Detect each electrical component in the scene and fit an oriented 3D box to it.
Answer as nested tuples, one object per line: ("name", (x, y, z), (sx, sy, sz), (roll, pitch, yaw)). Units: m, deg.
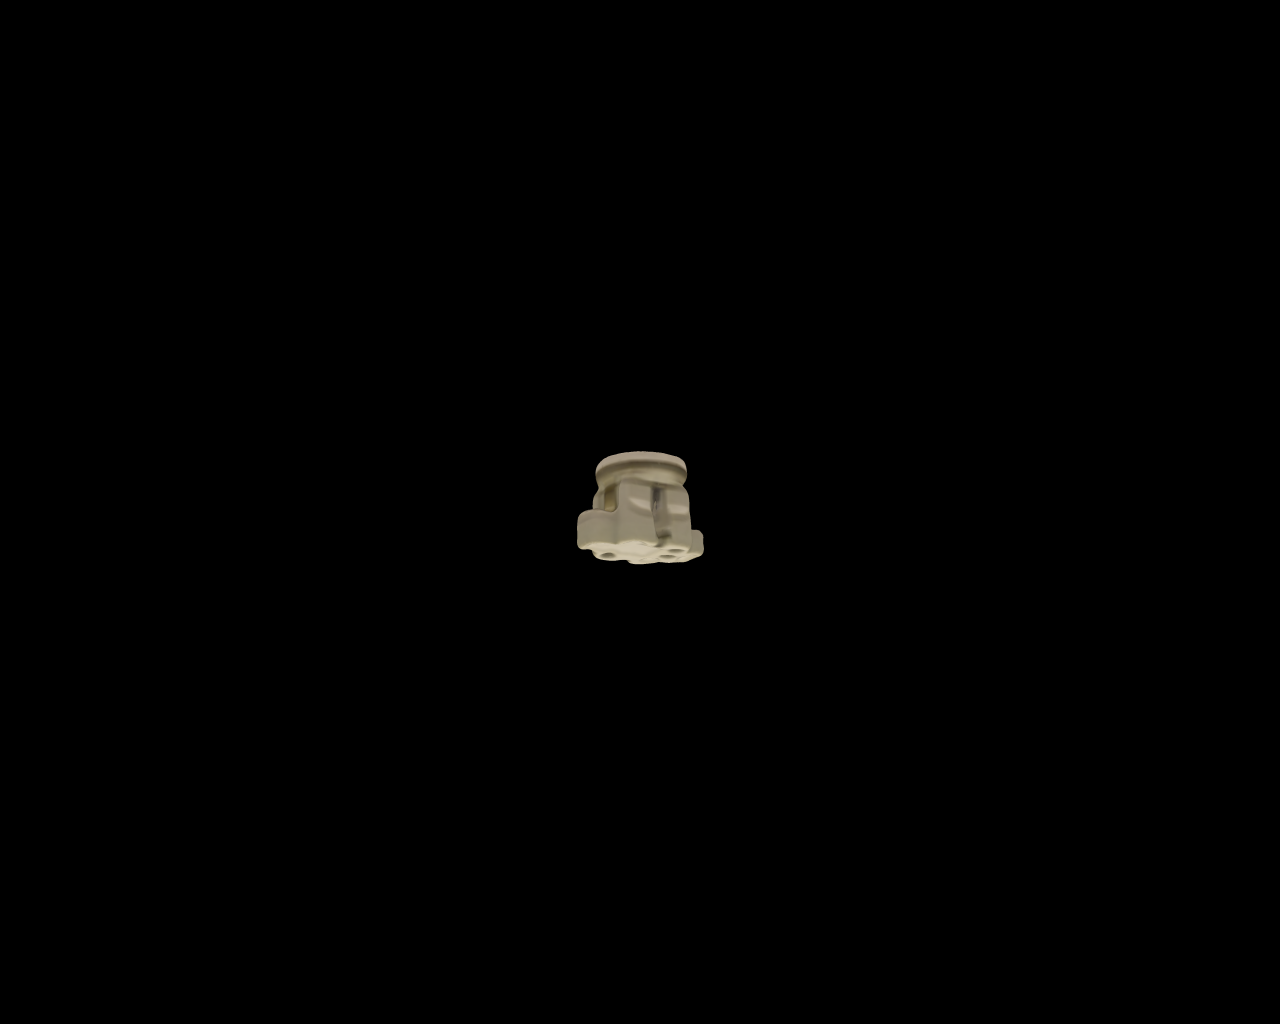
("electrical component", (0.001, -0.003, 0.650), (0.078, 0.057, 0.058), (9, -19, -29))
